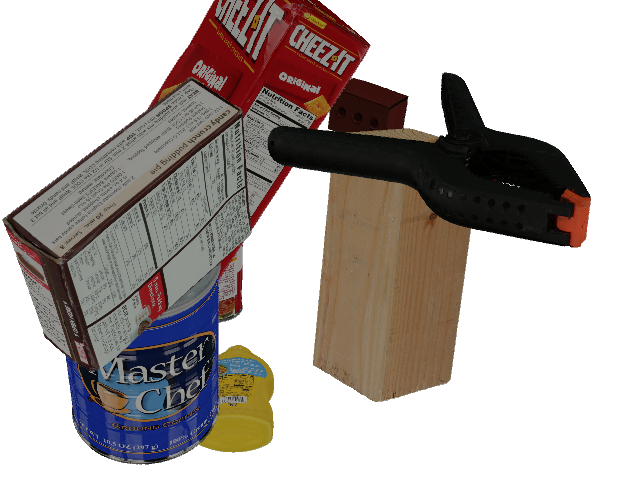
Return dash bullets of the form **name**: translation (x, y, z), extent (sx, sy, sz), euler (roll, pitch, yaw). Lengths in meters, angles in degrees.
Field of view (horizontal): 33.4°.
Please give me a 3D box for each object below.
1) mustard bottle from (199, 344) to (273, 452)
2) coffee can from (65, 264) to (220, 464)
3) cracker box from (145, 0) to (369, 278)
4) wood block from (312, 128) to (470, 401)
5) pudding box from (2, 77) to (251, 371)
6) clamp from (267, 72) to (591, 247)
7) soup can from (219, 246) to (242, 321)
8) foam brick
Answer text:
- **mustard bottle**: translation (-0.107, 0.189, 1.349), extent (0.096, 0.058, 0.191), euler (-2, 26, -1)
- **coffee can**: translation (-0.117, 0.062, 0.699), extent (0.103, 0.140, 0.103), euler (3, 41, -2)
- **cracker box**: translation (-0.072, -0.101, 0.832), extent (0.072, 0.214, 0.164), euler (25, 16, -30)
- **wood block**: translation (0.062, 0.018, 0.898), extent (0.090, 0.206, 0.090), euler (-8, 22, -38)
- **pudding box**: translation (-0.081, -0.006, 0.483), extent (0.039, 0.090, 0.113), euler (32, 58, 23)
- **clamp**: translation (0.076, -0.048, 0.665), extent (0.164, 0.036, 0.210), euler (-18, 35, -24)
- **soup can**: translation (-0.116, 0.027, 1.130), extent (0.068, 0.102, 0.068), euler (2, 25, -1)
- **foam brick**: translation (0.055, -0.150, 1.247), extent (0.078, 0.053, 0.051), euler (22, 33, 24)
